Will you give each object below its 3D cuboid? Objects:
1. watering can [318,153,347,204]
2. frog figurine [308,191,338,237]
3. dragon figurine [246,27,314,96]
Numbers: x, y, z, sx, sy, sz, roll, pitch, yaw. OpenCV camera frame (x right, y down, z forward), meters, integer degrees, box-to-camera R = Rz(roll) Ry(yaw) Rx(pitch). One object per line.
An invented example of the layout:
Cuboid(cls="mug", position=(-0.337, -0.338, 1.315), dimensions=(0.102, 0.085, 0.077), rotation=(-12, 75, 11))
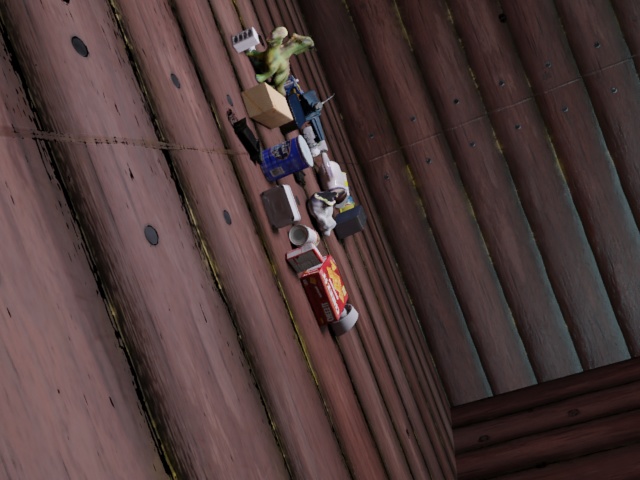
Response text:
Cuboid(cls="watering can", position=(0.058, -0.263, 2.350), dimensions=(0.343, 0.104, 0.228), rotation=(60, 14, -71))
Cuboid(cls="frog figurine", position=(0.006, -0.098, 1.953), dimensions=(0.140, 0.122, 0.156), rotation=(-104, -156, -59))
Cuboid(cls="dragon figurine", position=(-0.126, -0.673, 1.938), dimensions=(0.123, 0.241, 0.408), rotation=(67, 14, 12))
